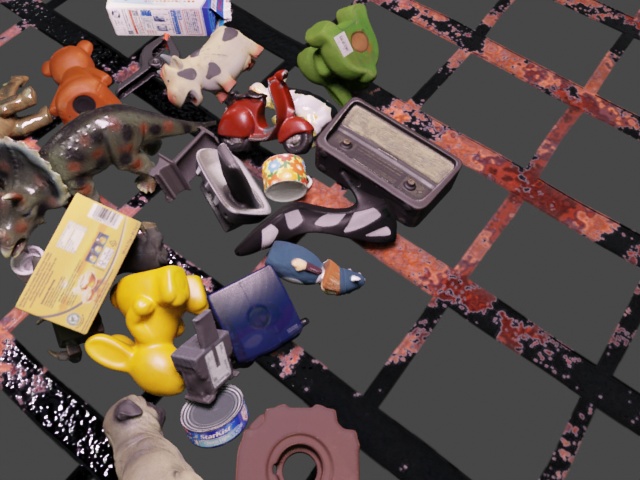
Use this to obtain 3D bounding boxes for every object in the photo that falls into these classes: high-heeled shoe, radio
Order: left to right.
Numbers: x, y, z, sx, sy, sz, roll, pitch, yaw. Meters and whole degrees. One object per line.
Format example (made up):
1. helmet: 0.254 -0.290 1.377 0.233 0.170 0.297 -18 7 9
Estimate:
1. high-heeled shoe: -0.002 -0.003 0.867 0.249 0.086 0.145 -33 99 2
2. radio: 0.109 -0.132 0.916 0.230 0.073 0.131 35 66 16

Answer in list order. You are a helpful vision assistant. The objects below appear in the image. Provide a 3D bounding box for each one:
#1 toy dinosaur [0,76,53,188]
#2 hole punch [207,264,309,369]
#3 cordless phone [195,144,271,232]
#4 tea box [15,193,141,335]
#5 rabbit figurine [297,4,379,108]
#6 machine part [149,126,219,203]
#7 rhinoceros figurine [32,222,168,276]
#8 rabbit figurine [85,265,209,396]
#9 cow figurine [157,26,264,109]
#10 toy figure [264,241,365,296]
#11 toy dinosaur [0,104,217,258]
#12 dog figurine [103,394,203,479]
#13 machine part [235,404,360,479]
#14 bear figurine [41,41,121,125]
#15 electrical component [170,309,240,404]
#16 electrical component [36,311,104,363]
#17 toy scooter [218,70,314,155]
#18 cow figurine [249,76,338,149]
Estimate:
1. toy dinosaur: -0.574 -0.121 0.887 0.199 0.105 0.471 -6 53 4
2. hole punch: -0.094 0.108 0.781 0.142 0.092 0.116 -27 70 -18
3. cordless phone: -0.149 -0.108 0.838 0.089 0.184 0.147 -28 67 -10
4. tea box: -0.327 0.033 0.740 0.098 0.068 0.169 28 78 -17
5. rabbit figurine: 0.032 -0.330 0.989 0.121 0.170 0.159 -49 115 -20
6. machine part: -0.226 -0.134 0.911 0.039 0.084 0.139 20 60 35
7. rhinoceros figurine: -0.330 0.023 0.816 0.190 0.073 0.112 -4 89 -22
8. rabbit figurine: -0.237 0.134 0.751 0.162 0.122 0.173 -12 78 -4
9. cow figurine: -0.209 -0.317 0.986 0.127 0.085 0.195 38 67 -9
10. toy figure: -0.007 0.048 0.824 0.154 0.057 0.064 23 27 -6
11. toy dinosaur: -0.350 -0.142 0.848 0.131 0.192 0.405 42 70 16
12. dog figurine: -0.212 0.271 0.650 0.121 0.172 0.191 -32 74 -28
13. machine part: -0.027 0.299 0.698 0.179 0.056 0.179 0 61 0
14. bear figurine: -0.426 -0.265 0.968 0.120 0.131 0.196 -33 45 -5
15. electrical component: -0.157 0.150 0.717 0.048 0.119 0.075 0 27 32
16. electrical component: -0.366 0.127 0.791 0.078 0.045 0.102 -16 63 -41
17. toy scooter: -0.095 -0.215 0.906 0.184 0.135 0.075 6 22 24
18. cow figurine: -0.045 -0.247 0.977 0.167 0.068 0.098 38 62 14
